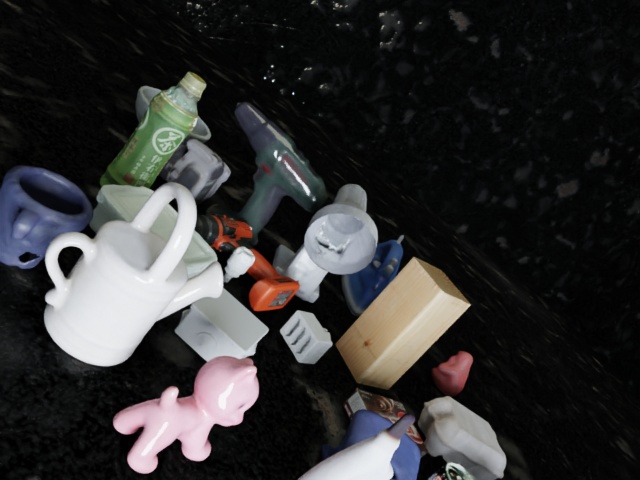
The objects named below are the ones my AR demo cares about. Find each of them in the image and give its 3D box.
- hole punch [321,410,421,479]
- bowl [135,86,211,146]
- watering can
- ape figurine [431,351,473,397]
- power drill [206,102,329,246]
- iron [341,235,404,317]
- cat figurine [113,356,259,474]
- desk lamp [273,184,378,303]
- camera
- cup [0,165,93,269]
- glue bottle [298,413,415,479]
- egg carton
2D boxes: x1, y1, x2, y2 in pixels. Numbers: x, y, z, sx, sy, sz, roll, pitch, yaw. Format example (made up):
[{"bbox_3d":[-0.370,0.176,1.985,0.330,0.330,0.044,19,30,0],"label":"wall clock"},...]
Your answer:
[{"bbox_3d":[0.063,0.271,0.665,0.109,0.091,0.101,36,17,-13],"label":"hole punch"},{"bbox_3d":[-0.311,-0.234,1.169,0.168,0.074,0.167,36,17,-13],"label":"bowl"},{"bbox_3d":[-0.180,0.026,0.584,0.100,0.194,0.173,48,18,25],"label":"watering can"},{"bbox_3d":[0.266,0.257,1.132,0.078,0.092,0.076,30,19,-31],"label":"ape figurine"},{"bbox_3d":[-0.110,-0.103,1.038,0.230,0.208,0.075,37,17,-9],"label":"power drill"},{"bbox_3d":[0.131,0.068,1.236,0.119,0.141,0.258,39,17,-3],"label":"iron"},{"bbox_3d":[-0.111,0.152,0.546,0.067,0.117,0.128,49,19,28],"label":"cat figurine"},{"bbox_3d":[0.009,0.004,1.014,0.118,0.213,0.203,36,17,-14],"label":"desk lamp"},{"bbox_3d":[-0.243,-0.142,1.038,0.137,0.100,0.143,40,17,0],"label":"camera"},{"bbox_3d":[-0.301,-0.011,0.591,0.092,0.095,0.117,34,18,-19],"label":"cup"},{"bbox_3d":[0.035,0.230,0.565,0.078,0.173,0.037,30,19,-30],"label":"glue bottle"},{"bbox_3d":[0.230,0.323,0.928,0.151,0.069,0.107,35,18,-17],"label":"egg carton"}]
